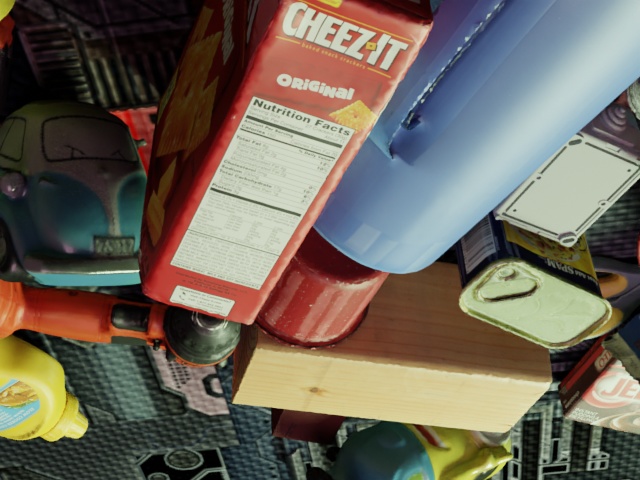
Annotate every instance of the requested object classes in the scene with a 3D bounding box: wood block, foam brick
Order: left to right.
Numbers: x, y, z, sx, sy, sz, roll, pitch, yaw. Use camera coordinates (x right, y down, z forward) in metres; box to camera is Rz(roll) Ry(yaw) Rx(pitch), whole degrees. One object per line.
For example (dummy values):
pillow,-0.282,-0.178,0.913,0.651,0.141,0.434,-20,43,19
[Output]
foam brick,-0.005,0.117,0.842,0.053,0.051,0.078,12,135,-14
wood block,0.048,0.071,0.759,0.206,0.090,0.091,8,145,-11

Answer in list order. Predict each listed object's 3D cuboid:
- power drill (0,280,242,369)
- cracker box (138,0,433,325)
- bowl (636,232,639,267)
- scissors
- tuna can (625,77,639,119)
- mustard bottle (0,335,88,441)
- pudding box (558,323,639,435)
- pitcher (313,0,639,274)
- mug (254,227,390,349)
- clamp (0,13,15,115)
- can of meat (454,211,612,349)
power drill,-0.146,0.050,0.711,0.187,0.057,0.184,10,167,-7
cracker box,-0.027,-0.087,0.539,0.072,0.164,0.214,15,135,-17
bowl,0.284,-0.025,0.700,0.162,0.055,0.162,-1,137,-1
scissors,0.256,0.037,0.794,0.202,0.016,0.096,-5,138,3
tuna can,0.219,-0.106,0.626,0.086,0.034,0.086,-1,137,-1
mustard bottle,-0.254,0.105,0.812,0.096,0.058,0.191,-29,131,27
pudding box,0.263,0.116,0.861,0.113,0.039,0.090,13,134,-16
pitcher,0.079,-0.090,0.549,0.149,0.145,0.243,18,132,-27
mug,-0.004,0.001,0.678,0.093,0.117,0.082,-16,157,-26
clamp,-0.238,-0.074,0.635,0.172,0.039,0.120,-20,135,23
can of meat,0.137,0.013,0.713,0.102,0.084,0.058,23,131,-25
